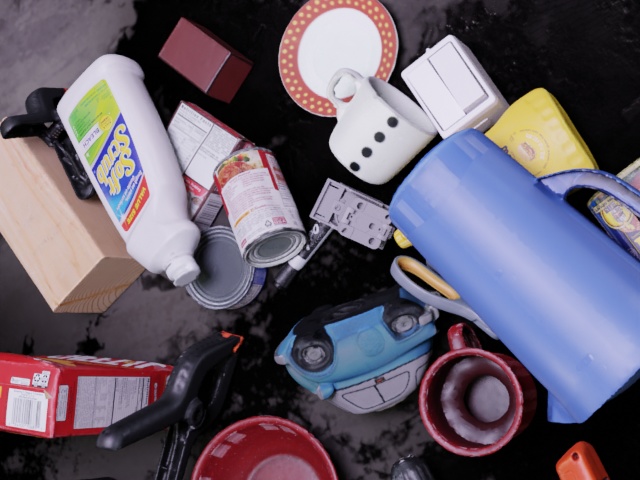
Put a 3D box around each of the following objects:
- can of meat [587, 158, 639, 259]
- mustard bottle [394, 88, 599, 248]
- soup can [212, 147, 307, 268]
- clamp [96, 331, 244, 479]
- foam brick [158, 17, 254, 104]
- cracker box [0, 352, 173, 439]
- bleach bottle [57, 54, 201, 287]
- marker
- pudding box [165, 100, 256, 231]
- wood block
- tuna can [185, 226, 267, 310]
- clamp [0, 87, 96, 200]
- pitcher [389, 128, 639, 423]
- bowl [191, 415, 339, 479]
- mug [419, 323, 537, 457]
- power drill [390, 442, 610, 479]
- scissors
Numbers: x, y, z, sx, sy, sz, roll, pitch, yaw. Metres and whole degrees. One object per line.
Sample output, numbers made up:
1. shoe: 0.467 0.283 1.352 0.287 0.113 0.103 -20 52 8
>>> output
1. can of meat: 0.292 -0.026 0.909 0.102 0.057 0.084 -39 68 17
2. mustard bottle: 0.150 -0.049 0.977 0.192 0.058 0.096 -34 77 20
3. soup can: -0.060 -0.032 1.060 0.069 0.068 0.102 -32 61 19
4. clamp: -0.138 0.165 1.038 0.036 0.164 0.209 14 57 24
5. foam brick: -0.120 -0.189 1.121 0.078 0.052 0.051 39 102 24
6. cracker box: -0.263 0.151 1.071 0.164 0.213 0.072 3 85 25
7. bleach bottle: -0.181 -0.066 1.090 0.103 0.068 0.251 -41 63 22
8. marker: -0.007 0.001 1.069 0.020 0.020 0.121 43 104 22
9. pudding box: -0.133 -0.078 1.126 0.090 0.039 0.113 35 98 27
10. wood block: -0.289 -0.027 1.167 0.090 0.090 0.206 -45 69 17
11. tuna can: -0.098 0.029 1.102 0.086 0.033 0.086 -2 85 25
12. clamp: -0.281 -0.112 1.161 0.039 0.171 0.120 -33 113 16
13. pitcher: 0.181 0.015 0.874 0.149 0.145 0.243 -39 74 -22
14. bowl: -0.046 0.254 1.040 0.162 0.055 0.162 -5 77 22
15. mug: 0.141 0.131 0.952 0.093 0.081 0.117 -24 76 22
16. power drill: 0.168 0.250 0.944 0.188 0.057 0.184 -32 77 23
17. scissors: 0.157 0.066 0.960 0.202 0.096 0.016 31 122 11
